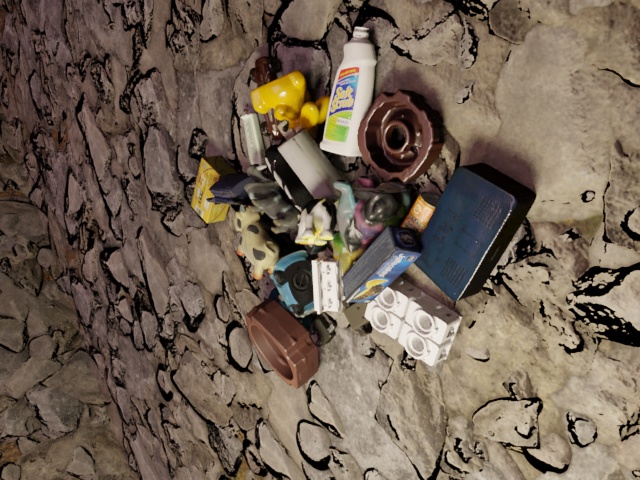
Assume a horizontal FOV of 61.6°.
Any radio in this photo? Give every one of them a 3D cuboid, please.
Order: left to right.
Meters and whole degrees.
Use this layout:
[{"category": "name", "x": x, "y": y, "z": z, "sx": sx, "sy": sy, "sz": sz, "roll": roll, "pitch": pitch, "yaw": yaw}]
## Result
[{"category": "radio", "x": 0.266, "y": -0.016, "z": 0.964, "sx": 0.131, "sy": 0.073, "sz": 0.229, "roll": 43, "pitch": 127, "yaw": 32}]

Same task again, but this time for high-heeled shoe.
[{"category": "high-heeled shoe", "x": -0.051, "y": -0.123, "z": 1.289, "sx": 0.248, "sy": 0.086, "sz": 0.145, "roll": 58, "pitch": 169, "yaw": -3}]

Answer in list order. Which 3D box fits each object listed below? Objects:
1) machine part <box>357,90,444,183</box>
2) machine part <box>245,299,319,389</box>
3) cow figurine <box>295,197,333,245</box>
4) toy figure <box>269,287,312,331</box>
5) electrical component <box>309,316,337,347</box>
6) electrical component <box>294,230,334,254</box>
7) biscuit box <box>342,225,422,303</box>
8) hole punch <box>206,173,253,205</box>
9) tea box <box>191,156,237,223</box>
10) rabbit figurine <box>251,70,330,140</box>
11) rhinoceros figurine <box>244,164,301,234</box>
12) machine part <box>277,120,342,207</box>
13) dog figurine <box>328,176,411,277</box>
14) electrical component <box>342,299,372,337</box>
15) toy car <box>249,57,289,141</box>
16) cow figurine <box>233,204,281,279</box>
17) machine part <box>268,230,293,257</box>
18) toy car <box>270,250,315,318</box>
[{"category": "machine part", "x": 0.157, "y": -0.200, "z": 1.043, "sx": 0.180, "sy": 0.056, "sz": 0.179, "roll": 15, "pitch": 111, "yaw": 43}, {"category": "machine part", "x": -0.093, "y": 0.261, "z": 1.364, "sx": 0.202, "sy": 0.087, "sz": 0.200, "roll": 38, "pitch": 150, "yaw": 28}, {"category": "cow figurine", "x": -0.017, "y": -0.038, "z": 1.165, "sx": 0.167, "sy": 0.068, "sz": 0.098, "roll": 149, "pitch": 123, "yaw": -77}, {"category": "toy figure", "x": -0.069, "y": 0.177, "z": 1.381, "sx": 0.155, "sy": 0.064, "sz": 0.057, "roll": 37, "pitch": 102, "yaw": 33}, {"category": "electrical component", "x": 0.008, "y": 0.223, "z": 1.339, "sx": 0.063, "sy": 0.021, "sz": 0.094, "roll": 54, "pitch": 134, "yaw": 23}, {"category": "electrical component", "x": -0.003, "y": -0.004, "z": 1.273, "sx": 0.119, "sy": 0.048, "sz": 0.074, "roll": 49, "pitch": 132, "yaw": 29}, {"category": "biscuit box", "x": 0.117, "y": 0.053, "z": 1.061, "sx": 0.202, "sy": 0.059, "sz": 0.063, "roll": -52, "pitch": 38, "yaw": 46}, {"category": "hole punch", "x": -0.226, "y": -0.135, "z": 1.433, "sx": 0.142, "sy": 0.116, "sz": 0.092, "roll": 12, "pitch": 101, "yaw": 44}, {"category": "tea box", "x": -0.305, "y": -0.145, "z": 1.543, "sx": 0.098, "sy": 0.068, "sz": 0.169, "roll": 45, "pitch": 128, "yaw": 28}, {"category": "rabbit figurine", "x": -0.047, "y": -0.291, "z": 1.217, "sx": 0.163, "sy": 0.122, "sz": 0.173, "roll": -5, "pitch": 111, "yaw": 38}, {"category": "rhinoceros figurine", "x": -0.120, "y": -0.107, "z": 1.329, "sx": 0.190, "sy": 0.112, "sz": 0.073, "roll": 49, "pitch": 162, "yaw": 10}, {"category": "machine part", "x": -0.014, "y": -0.155, "z": 1.178, "sx": 0.243, "sy": 0.079, "sz": 0.079, "roll": 52, "pitch": 138, "yaw": -10}, {"category": "dog figurine", "x": 0.097, "y": -0.017, "z": 1.123, "sx": 0.192, "sy": 0.108, "sz": 0.219, "roll": 21, "pitch": 120, "yaw": 39}, {"category": "electrical component", "x": 0.088, "y": 0.168, "z": 1.226, "sx": 0.078, "sy": 0.045, "sz": 0.102, "roll": -40, "pitch": 71, "yaw": 15}, {"category": "toy car", "x": -0.125, "y": -0.344, "z": 1.310, "sx": 0.089, "sy": 0.053, "sz": 0.202, "roll": -6, "pitch": 95, "yaw": 44}, {"category": "cow figurine", "x": -0.166, "y": -0.010, "z": 1.370, "sx": 0.195, "sy": 0.085, "sz": 0.127, "roll": 52, "pitch": 134, "yaw": 36}, {"category": "machine part", "x": -0.125, "y": 0.018, "z": 1.418, "sx": 0.139, "sy": 0.039, "sz": 0.084, "roll": 15, "pitch": 103, "yaw": 46}, {"category": "toy car", "x": -0.057, "y": 0.106, "z": 1.332, "sx": 0.161, "sy": 0.109, "sz": 0.103, "roll": 67, "pitch": 162, "yaw": -11}]
